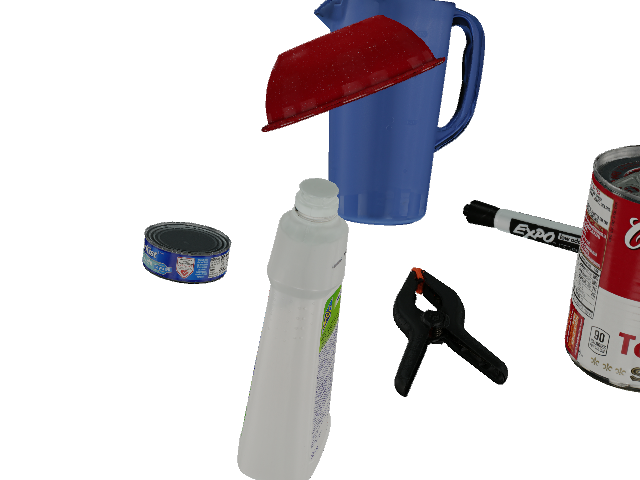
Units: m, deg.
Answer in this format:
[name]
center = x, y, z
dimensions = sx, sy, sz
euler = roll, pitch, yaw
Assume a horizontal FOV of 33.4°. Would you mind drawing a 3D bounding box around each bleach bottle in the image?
[bleach bottle]
center = -0.015, 0.065, 0.815
dimensions = 0.068, 0.251, 0.102
euler = 13, 31, 7

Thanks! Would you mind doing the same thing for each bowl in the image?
[bowl]
center = 0.017, -0.143, 0.875
dimensions = 0.162, 0.055, 0.162
euler = -21, 8, 3

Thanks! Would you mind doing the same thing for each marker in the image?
[marker]
center = 0.163, -0.009, 0.803
dimensions = 0.121, 0.020, 0.020
euler = 18, 9, 31

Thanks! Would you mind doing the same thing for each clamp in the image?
[clamp]
center = 0.134, 0.099, 1.158
dimensions = 0.120, 0.171, 0.039
euler = 4, -44, -7

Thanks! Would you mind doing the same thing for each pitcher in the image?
[pitcher]
center = 0.080, -0.143, 1.150
dimensions = 0.149, 0.243, 0.144
euler = 10, 14, 29

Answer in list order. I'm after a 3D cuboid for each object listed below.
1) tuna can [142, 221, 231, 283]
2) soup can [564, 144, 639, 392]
[tuna can]
center = -0.133, 0.012, 1.057
dimensions = 0.086, 0.034, 0.086
euler = 9, 20, -3
[soup can]
center = 0.158, 0.014, 0.516
dimensions = 0.068, 0.102, 0.068
euler = 2, 27, -1
